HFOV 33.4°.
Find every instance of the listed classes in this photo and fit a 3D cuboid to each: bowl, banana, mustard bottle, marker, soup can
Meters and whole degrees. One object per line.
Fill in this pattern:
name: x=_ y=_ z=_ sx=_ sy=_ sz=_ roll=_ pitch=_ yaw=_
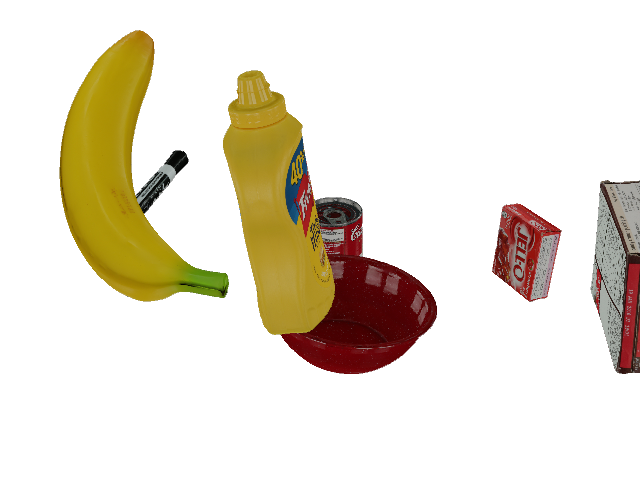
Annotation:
bowl: x=0.024 y=0.074 z=0.981 sx=0.162 sy=0.055 sz=0.162 roll=5 pitch=28 yaw=-3
banana: x=-0.105 y=-0.037 z=0.567 sx=0.069 sy=0.198 sz=0.037 roll=-10 pitch=-36 yaw=-15
mustard bottle: x=-0.033 y=-0.033 z=0.790 sx=0.058 sy=0.191 sz=0.096 roll=-5 pitch=28 yaw=13
marker: x=-0.165 y=-0.050 z=1.050 sx=0.020 sy=0.020 sz=0.121 roll=0 pitch=39 yaw=32
soup can: x=0.016 y=0.010 z=1.249 sx=0.068 sy=0.102 sz=0.068 roll=-1 pitch=29 yaw=1

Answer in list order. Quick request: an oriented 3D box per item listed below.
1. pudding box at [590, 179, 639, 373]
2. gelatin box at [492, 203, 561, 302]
pudding box: x=0.208 y=0.022 z=0.709 sx=0.039 sy=0.090 sz=0.113 roll=-1 pitch=28 yaw=4
gelatin box: x=0.231 y=0.013 z=1.206 sx=0.030 sy=0.089 sz=0.073 roll=-10 pitch=31 yaw=-26
